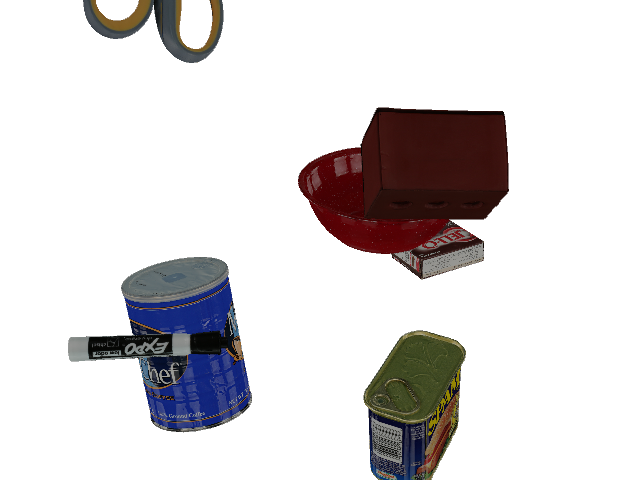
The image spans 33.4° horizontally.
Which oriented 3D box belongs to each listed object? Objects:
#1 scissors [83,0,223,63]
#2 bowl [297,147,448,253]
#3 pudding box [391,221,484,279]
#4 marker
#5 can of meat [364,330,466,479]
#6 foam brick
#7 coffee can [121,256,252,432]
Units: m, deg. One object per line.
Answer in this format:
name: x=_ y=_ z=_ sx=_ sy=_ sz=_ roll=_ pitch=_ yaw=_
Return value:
scissors: x=-0.115 y=-0.206 z=0.683 sx=0.096 sy=0.202 sz=0.016 roll=-10 pitch=-12 yaw=-23
bowl: x=0.058 y=-0.033 z=1.015 sx=0.162 sy=0.055 sz=0.162 roll=1 pitch=29 yaw=-1
pudding box: x=0.174 y=0.013 z=1.596 sx=0.113 sy=0.039 sz=0.090 roll=-18 pitch=28 yaw=-22
marker: x=-0.132 y=0.081 z=0.819 sx=0.121 sy=0.020 sz=0.020 roll=-2 pitch=0 yaw=-2
can of meat: x=0.077 y=0.138 z=0.863 sx=0.057 sy=0.084 sz=0.102 roll=15 pitch=39 yaw=23
foam brick: x=0.066 y=-0.044 z=0.631 sx=0.078 sy=0.051 sz=0.053 roll=0 pitch=-19 yaw=-9
coffee can: x=-0.128 y=0.099 z=1.032 sx=0.103 sy=0.140 sz=0.103 roll=-8 pitch=18 yaw=2
